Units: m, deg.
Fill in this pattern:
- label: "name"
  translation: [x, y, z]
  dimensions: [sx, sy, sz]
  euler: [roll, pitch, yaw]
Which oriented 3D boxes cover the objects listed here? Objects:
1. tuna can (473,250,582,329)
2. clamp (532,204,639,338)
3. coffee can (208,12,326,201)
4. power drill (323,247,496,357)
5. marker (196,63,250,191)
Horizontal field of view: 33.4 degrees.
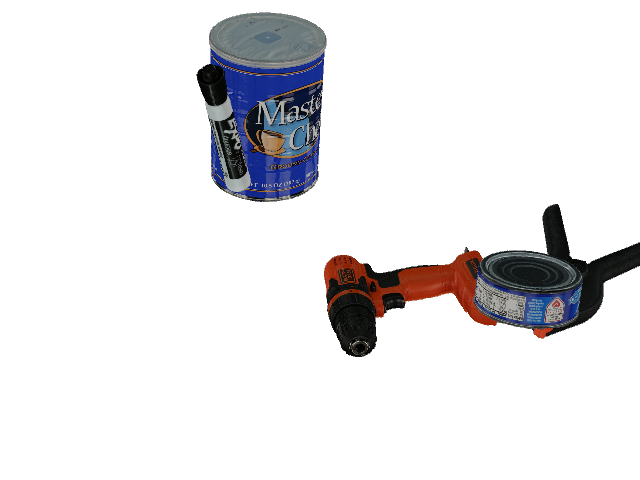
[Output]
- label: "tuna can"
  translation: [0.170, 0.039, 0.872]
  dimensions: [0.086, 0.034, 0.086]
  euler: [2, 22, -1]
- label: "clamp"
  translation: [0.253, 0.029, 1.101]
  dimensions: [0.120, 0.039, 0.171]
  euler: [27, 50, 31]
- label: "coffee can"
  translation: [-0.049, -0.121, 0.967]
  dimensions: [0.103, 0.140, 0.103]
  euler: [2, 35, -2]
- label: "power drill"
  translation: [0.100, 0.066, 1.192]
  dimensions: [0.187, 0.057, 0.184]
  euler: [-3, 28, -4]
- label: "marker"
  translation: [-0.067, -0.078, 0.744]
  dimensions: [0.020, 0.020, 0.121]
  euler: [0, -35, 7]
